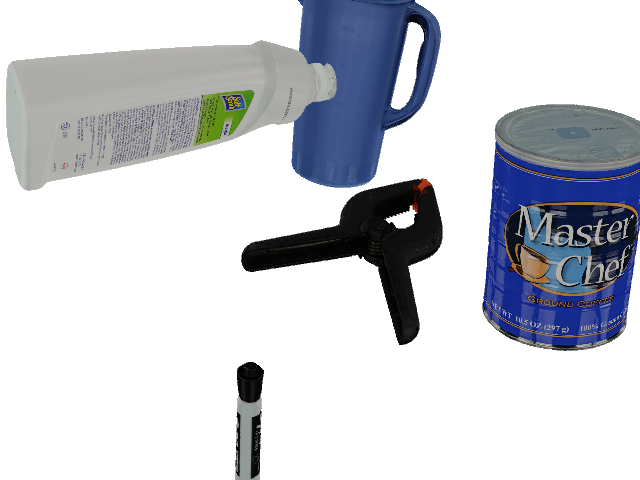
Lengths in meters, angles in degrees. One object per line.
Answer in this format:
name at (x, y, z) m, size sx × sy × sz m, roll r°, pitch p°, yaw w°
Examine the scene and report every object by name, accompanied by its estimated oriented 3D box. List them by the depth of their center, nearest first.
coffee can at (0.167, -0.011, 0.734) m, size 0.103 × 0.140 × 0.103 m, roll 0°, pitch 27°, yaw 0°
marker at (-0.052, 0.135, 0.768) m, size 0.020 × 0.121 × 0.020 m, roll 3°, pitch 36°, yaw -2°
bleach bottle at (-0.109, -0.103, 0.821) m, size 0.250 × 0.068 × 0.103 m, roll -10°, pitch -29°, yaw -22°
clamp at (0.055, 0.008, 0.937) m, size 0.165 × 0.036 × 0.209 m, roll 30°, pitch 42°, yaw 24°
pitcher at (0.041, -0.189, 1.291) m, size 0.144 × 0.243 × 0.149 m, roll -5°, pitch 28°, yaw -24°
